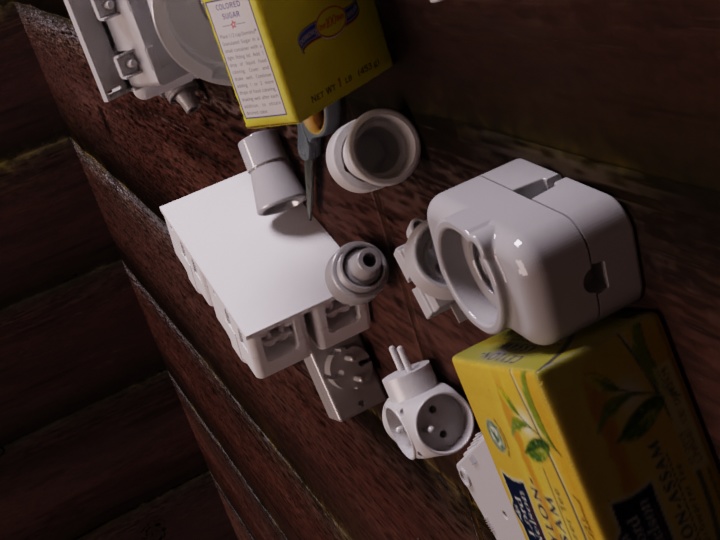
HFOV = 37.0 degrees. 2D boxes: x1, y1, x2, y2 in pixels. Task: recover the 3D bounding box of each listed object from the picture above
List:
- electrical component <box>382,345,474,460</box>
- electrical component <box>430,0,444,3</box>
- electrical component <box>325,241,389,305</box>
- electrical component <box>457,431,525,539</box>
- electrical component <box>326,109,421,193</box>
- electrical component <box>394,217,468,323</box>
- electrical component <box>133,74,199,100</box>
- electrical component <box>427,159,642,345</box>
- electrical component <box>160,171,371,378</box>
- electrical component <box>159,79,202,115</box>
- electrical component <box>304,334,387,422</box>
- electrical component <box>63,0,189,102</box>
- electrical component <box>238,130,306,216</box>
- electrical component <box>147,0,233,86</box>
[{"bbox_3d":[0.040,0.090,0.766,0.079,0.044,0.077,67,164,-3],"label":"electrical component"},{"bbox_3d":[0.027,-0.149,0.477,0.035,0.035,0.061,28,142,65],"label":"electrical component"},{"bbox_3d":[0.000,0.000,0.764,0.043,0.043,0.062,63,163,6],"label":"electrical component"},{"bbox_3d":[0.102,0.130,0.619,0.099,0.048,0.099,61,163,16],"label":"electrical component"},{"bbox_3d":[0.006,-0.070,0.639,0.045,0.045,0.055,67,165,-5],"label":"electrical component"},{"bbox_3d":[0.047,-0.004,0.606,0.066,0.048,0.055,63,172,9],"label":"electrical component"},{"bbox_3d":[-0.195,-0.226,0.991,0.113,0.078,0.057,62,167,12],"label":"electrical component"},{"bbox_3d":[0.073,-0.008,0.489,0.095,0.059,0.053,37,148,59],"label":"electrical component"},{"bbox_3d":[-0.081,-0.001,0.904,0.186,0.105,0.060,50,158,43],"label":"electrical component"},{"bbox_3d":[-0.182,-0.185,1.072,0.062,0.048,0.048,56,163,7],"label":"electrical component"},{"bbox_3d":[-0.012,0.083,0.916,0.083,0.047,0.076,67,164,-4],"label":"electrical component"},{"bbox_3d":[-0.155,-0.185,0.722,0.063,0.079,0.121,6,122,46],"label":"electrical component"},{"bbox_3d":[-0.075,-0.082,0.887,0.044,0.044,0.065,136,113,-73],"label":"electrical component"},{"bbox_3d":[-0.080,-0.174,0.657,0.060,0.108,0.108,-126,18,-52],"label":"electrical component"}]
